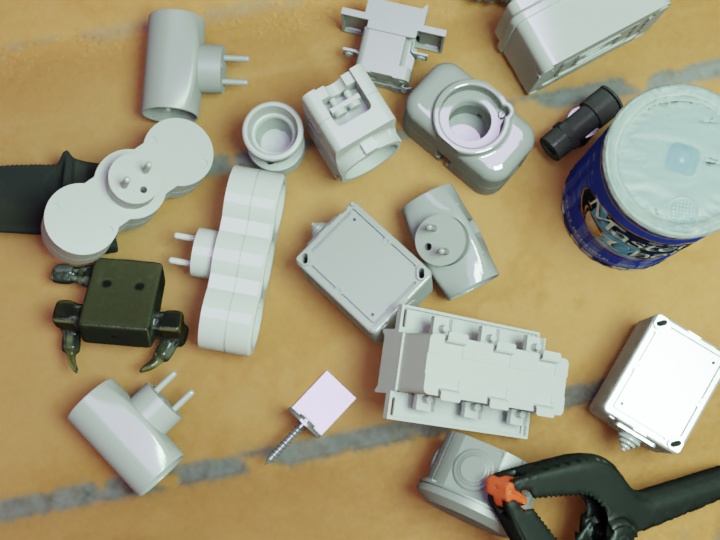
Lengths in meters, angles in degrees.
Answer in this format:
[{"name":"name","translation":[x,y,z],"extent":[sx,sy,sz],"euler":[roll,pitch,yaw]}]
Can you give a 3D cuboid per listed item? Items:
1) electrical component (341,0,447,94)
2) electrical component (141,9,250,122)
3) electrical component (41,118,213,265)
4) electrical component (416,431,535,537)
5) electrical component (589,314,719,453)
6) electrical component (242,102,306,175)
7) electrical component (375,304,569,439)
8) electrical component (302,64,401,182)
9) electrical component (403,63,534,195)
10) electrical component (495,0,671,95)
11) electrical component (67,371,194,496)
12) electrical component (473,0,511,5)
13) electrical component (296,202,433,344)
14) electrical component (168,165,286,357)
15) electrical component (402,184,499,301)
[{"name":"electrical component","translation":[0.023,-0.171,0.826],"extent":[0.081,0.042,0.063],"euler":[13,85,2]},{"name":"electrical component","translation":[-0.124,-0.153,0.819],"extent":[0.079,0.044,0.077],"euler":[3,81,0]},{"name":"electrical component","translation":[-0.164,-0.061,0.772],"extent":[0.138,0.074,0.052],"euler":[-39,94,-22]},{"name":"electrical component","translation":[0.084,0.152,0.757],"extent":[0.080,0.080,0.051],"euler":[25,77,3]},{"name":"electrical component","translation":[0.211,0.089,0.777],"extent":[0.062,0.061,0.096],"euler":[31,82,4]},{"name":"electrical component","translation":[-0.064,-0.097,0.806],"extent":[0.045,0.055,0.045],"euler":[0,81,-1]},{"name":"electrical component","translation":[0.081,0.073,0.751],"extent":[0.121,0.063,0.078],"euler":[12,81,-29]},{"name":"electrical component","translation":[-0.006,-0.103,0.790],"extent":[0.050,0.089,0.055],"euler":[-31,83,-5]},{"name":"electrical component","translation":[0.081,-0.107,0.807],"extent":[0.095,0.059,0.053],"euler":[41,83,5]},{"name":"electrical component","translation":[0.165,-0.190,0.812],"extent":[0.113,0.078,0.057],"euler":[-28,85,-5]},{"name":"electrical component","translation":[-0.156,0.108,0.778],"extent":[0.079,0.044,0.077],"euler":[-44,84,-7]},{"name":"electrical component","translation":[0.100,-0.227,0.836],"extent":[0.078,0.040,0.040],"euler":[24,82,3]},{"name":"electrical component","translation":[0.000,0.000,0.792],"extent":[0.096,0.061,0.061],"euler":[43,83,14]},{"name":"electrical component","translation":[-0.103,-0.010,0.793],"extent":[0.074,0.052,0.138],"euler":[10,81,1]},{"name":"electrical component","translation":[0.062,-0.021,0.784],"extent":[0.043,0.079,0.077],"euler":[-29,82,13]}]
